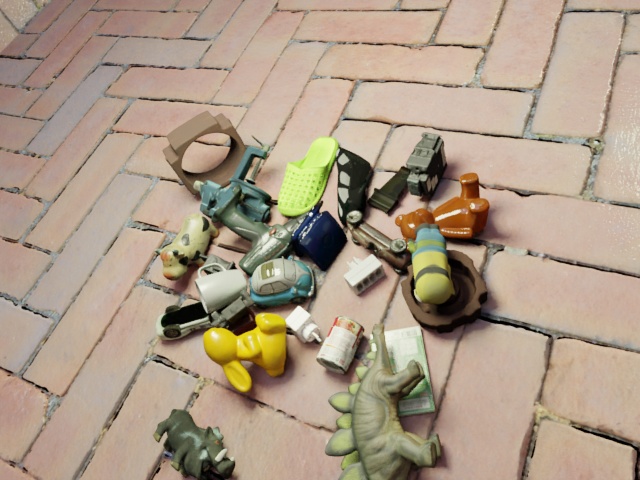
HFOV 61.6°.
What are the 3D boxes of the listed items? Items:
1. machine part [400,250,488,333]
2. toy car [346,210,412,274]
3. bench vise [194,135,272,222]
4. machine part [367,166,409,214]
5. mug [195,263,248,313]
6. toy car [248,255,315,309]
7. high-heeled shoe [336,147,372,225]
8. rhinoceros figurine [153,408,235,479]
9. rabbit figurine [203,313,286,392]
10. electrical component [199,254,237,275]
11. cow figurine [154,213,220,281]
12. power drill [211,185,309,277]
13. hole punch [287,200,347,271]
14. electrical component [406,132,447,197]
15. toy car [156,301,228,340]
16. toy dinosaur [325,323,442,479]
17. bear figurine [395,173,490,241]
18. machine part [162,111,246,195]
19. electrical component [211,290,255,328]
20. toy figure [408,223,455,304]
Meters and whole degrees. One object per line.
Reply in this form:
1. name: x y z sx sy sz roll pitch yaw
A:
1. machine part: 0.260 0.108 1.128 0.179 0.056 0.179 -9 55 14
2. toy car: 0.127 0.006 1.224 0.053 0.089 0.202 -43 55 -17
3. bench vise: -0.212 -0.153 1.424 0.224 0.128 0.240 22 83 22
4. machine part: 0.182 -0.129 1.333 0.139 0.039 0.084 -47 49 -13
5. mug: -0.226 0.102 1.229 0.107 0.080 0.110 -18 60 -19
6. toy car: -0.099 0.090 1.238 0.162 0.102 0.109 -12 52 8
7. high-heeled shoe: 0.068 -0.143 1.385 0.145 0.086 0.249 -61 25 19
8. rhinoceros figurine: -0.250 0.418 1.085 0.191 0.073 0.112 28 58 35
9. rabbit figurine: -0.161 0.230 1.139 0.173 0.122 0.162 4 96 -16
10. electrical component: -0.254 0.071 1.322 0.119 0.074 0.048 16 63 23
11. cow figurine: -0.339 0.017 1.357 0.086 0.127 0.195 3 55 25
12. power drill: -0.145 -0.040 1.320 0.207 0.086 0.232 42 82 -5
13. hole punch: -0.003 -0.004 1.266 0.092 0.115 0.142 31 71 25
14. electrical component: 0.253 -0.172 1.289 0.058 0.114 0.134 15 61 30
15. toy car: -0.293 0.180 1.273 0.202 0.056 0.074 -17 46 5
16. toy dinosaur: 0.116 0.373 0.968 0.199 0.105 0.471 -16 57 18
17. bear figurine: 0.266 -0.056 1.198 0.196 0.131 0.120 -8 50 7
18. machine part: -0.310 -0.237 1.477 0.201 0.200 0.087 -35 50 -7
19. electrical component: -0.194 0.154 1.183 0.102 0.078 0.045 -39 75 -6
20. toy figure: 0.222 0.047 1.092 0.082 0.089 0.180 -10 57 22
